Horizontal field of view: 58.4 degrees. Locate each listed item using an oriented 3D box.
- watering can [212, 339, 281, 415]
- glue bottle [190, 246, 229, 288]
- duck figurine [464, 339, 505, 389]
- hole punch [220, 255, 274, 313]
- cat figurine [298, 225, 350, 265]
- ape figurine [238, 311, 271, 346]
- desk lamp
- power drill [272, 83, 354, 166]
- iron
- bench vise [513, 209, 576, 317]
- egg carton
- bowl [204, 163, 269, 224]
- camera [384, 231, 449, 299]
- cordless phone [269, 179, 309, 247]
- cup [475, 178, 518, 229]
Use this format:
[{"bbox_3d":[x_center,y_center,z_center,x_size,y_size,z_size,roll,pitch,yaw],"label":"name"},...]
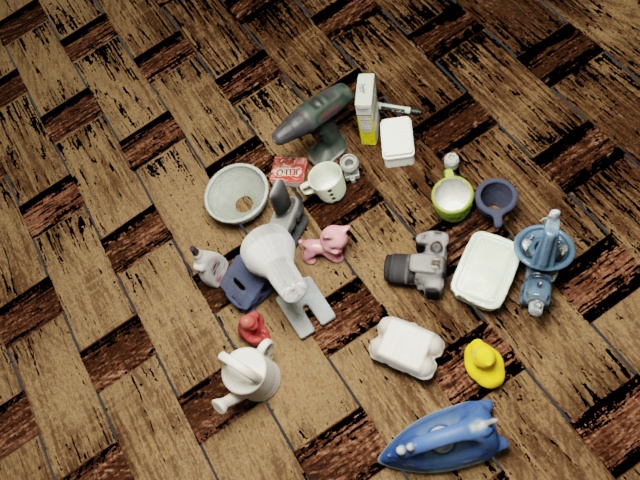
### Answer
[{"bbox_3d":[-0.157,0.285,1.203,0.100,0.194,0.173,8,69,15],"label":"watering can"},{"bbox_3d":[-0.266,0.052,1.336,0.037,0.173,0.078,11,70,17],"label":"glue bottle"},{"bbox_3d":[0.338,0.250,1.171,0.077,0.086,0.104,-25,65,1],"label":"duck figurine"},{"bbox_3d":[-0.176,0.105,1.340,0.108,0.091,0.101,40,81,24],"label":"hole punch"},{"bbox_3d":[0.012,0.005,1.327,0.127,0.118,0.067,-6,66,10],"label":"cat figurine"},{"bbox_3d":[-0.156,0.196,1.297,0.076,0.092,0.078,8,69,16],"label":"ape figurine"},{"bbox_3d":[-0.069,0.087,1.256,0.118,0.214,0.203,-34,65,-3],"label":"desk lamp"},{"bbox_3d":[-0.006,-0.266,1.395,0.230,0.209,0.075,-45,66,-8],"label":"power drill"},{"bbox_3d":[0.228,0.388,1.105,0.258,0.142,0.118,-20,65,4],"label":"iron"},{"bbox_3d":[0.463,0.043,1.157,0.121,0.220,0.207,-8,66,9],"label":"bench vise"},{"bbox_3d":[0.185,0.228,1.222,0.150,0.069,0.107,19,73,19],"label":"egg carton"},{"bbox_3d":[-0.201,-0.105,1.443,0.167,0.075,0.167,-4,67,10],"label":"bowl"},{"bbox_3d":[0.214,0.048,1.274,0.136,0.101,0.143,4,68,14],"label":"camera"},{"bbox_3d":[-0.102,-0.054,1.339,0.094,0.185,0.148,13,71,17],"label":"cordless phone"},{"bbox_3d":[0.395,-0.068,1.288,0.091,0.095,0.118,-3,67,11],"label":"cup"}]
